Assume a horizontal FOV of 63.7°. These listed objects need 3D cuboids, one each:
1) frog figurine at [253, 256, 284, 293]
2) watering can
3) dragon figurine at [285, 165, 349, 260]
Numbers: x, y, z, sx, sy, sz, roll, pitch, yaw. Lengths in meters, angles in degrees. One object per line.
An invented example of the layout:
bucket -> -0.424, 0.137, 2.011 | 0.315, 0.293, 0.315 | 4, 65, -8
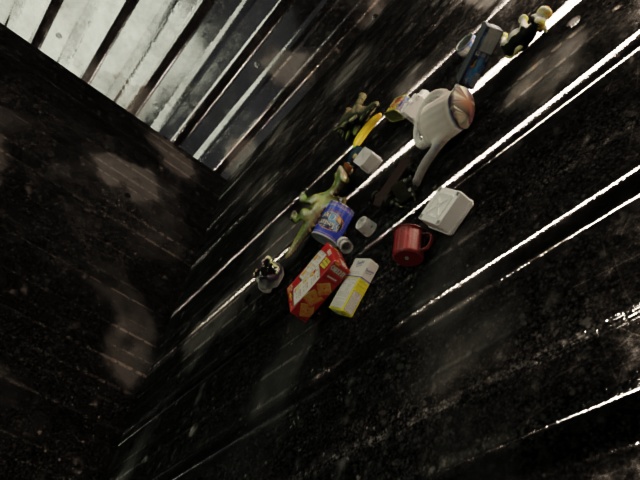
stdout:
frog figurine -> -0.206, 0.154, 2.090 | 0.156, 0.123, 0.140 | 92, -173, -58
watering can -> 0.376, -0.342, 1.610 | 0.222, 0.103, 0.354 | -25, 48, 50
dragon figurine -> 0.006, -0.101, 2.016 | 0.242, 0.121, 0.415 | 1, 66, 55
